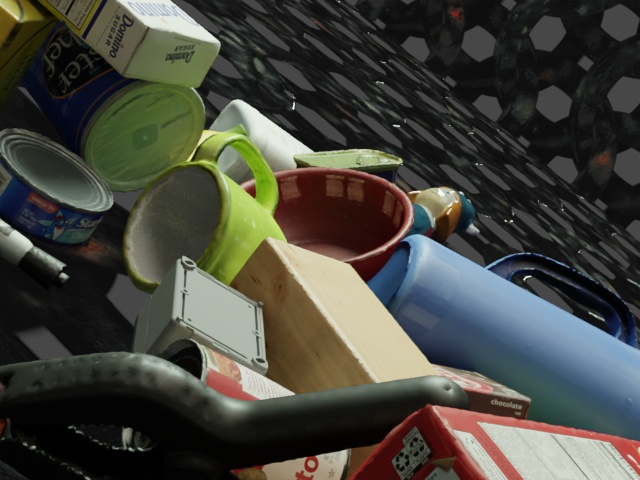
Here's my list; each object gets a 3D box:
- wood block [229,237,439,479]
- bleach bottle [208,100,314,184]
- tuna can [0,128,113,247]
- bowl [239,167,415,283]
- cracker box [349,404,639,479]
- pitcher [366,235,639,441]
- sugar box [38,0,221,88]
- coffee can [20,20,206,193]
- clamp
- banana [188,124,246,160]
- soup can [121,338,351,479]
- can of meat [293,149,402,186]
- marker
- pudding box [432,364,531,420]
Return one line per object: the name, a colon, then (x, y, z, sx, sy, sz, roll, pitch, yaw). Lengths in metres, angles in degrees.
wood block: (0.019, 0.103, 0.651, 0.090, 0.090, 0.206, 19, 25, -47)
bleach bottle: (0.006, -0.042, 1.053, 0.250, 0.068, 0.103, 30, 19, -31)
tuna can: (-0.181, -0.034, 0.701, 0.086, 0.034, 0.086, 34, 17, -12)
bowl: (-0.006, 0.001, 0.851, 0.162, 0.055, 0.162, -2, 31, 1)
cracker box: (0.072, 0.159, 0.485, 0.213, 0.164, 0.072, 18, 28, -48)
pitcher: (0.153, 0.089, 0.880, 0.242, 0.145, 0.149, 31, 21, -12)
sugar box: (-0.160, -0.178, 0.762, 0.176, 0.048, 0.093, 39, 18, 20)
coffee can: (-0.168, -0.119, 0.831, 0.102, 0.103, 0.140, 14, 29, -52)
clamp: (-0.055, 0.106, 0.486, 0.210, 0.165, 0.036, 11, 37, -7)
banana: (-0.099, -0.051, 0.865, 0.198, 0.070, 0.037, -94, 159, -62)
soup can: (-0.042, 0.103, 0.556, 0.102, 0.068, 0.068, 33, 17, -29)
can of meat: (0.022, -0.035, 0.976, 0.101, 0.084, 0.058, -8, 21, -38)
marker: (-0.199, -0.010, 0.626, 0.121, 0.020, 0.020, 36, 17, -5)
pudding box: (0.084, 0.110, 0.749, 0.090, 0.039, 0.113, 13, -2, -11)
